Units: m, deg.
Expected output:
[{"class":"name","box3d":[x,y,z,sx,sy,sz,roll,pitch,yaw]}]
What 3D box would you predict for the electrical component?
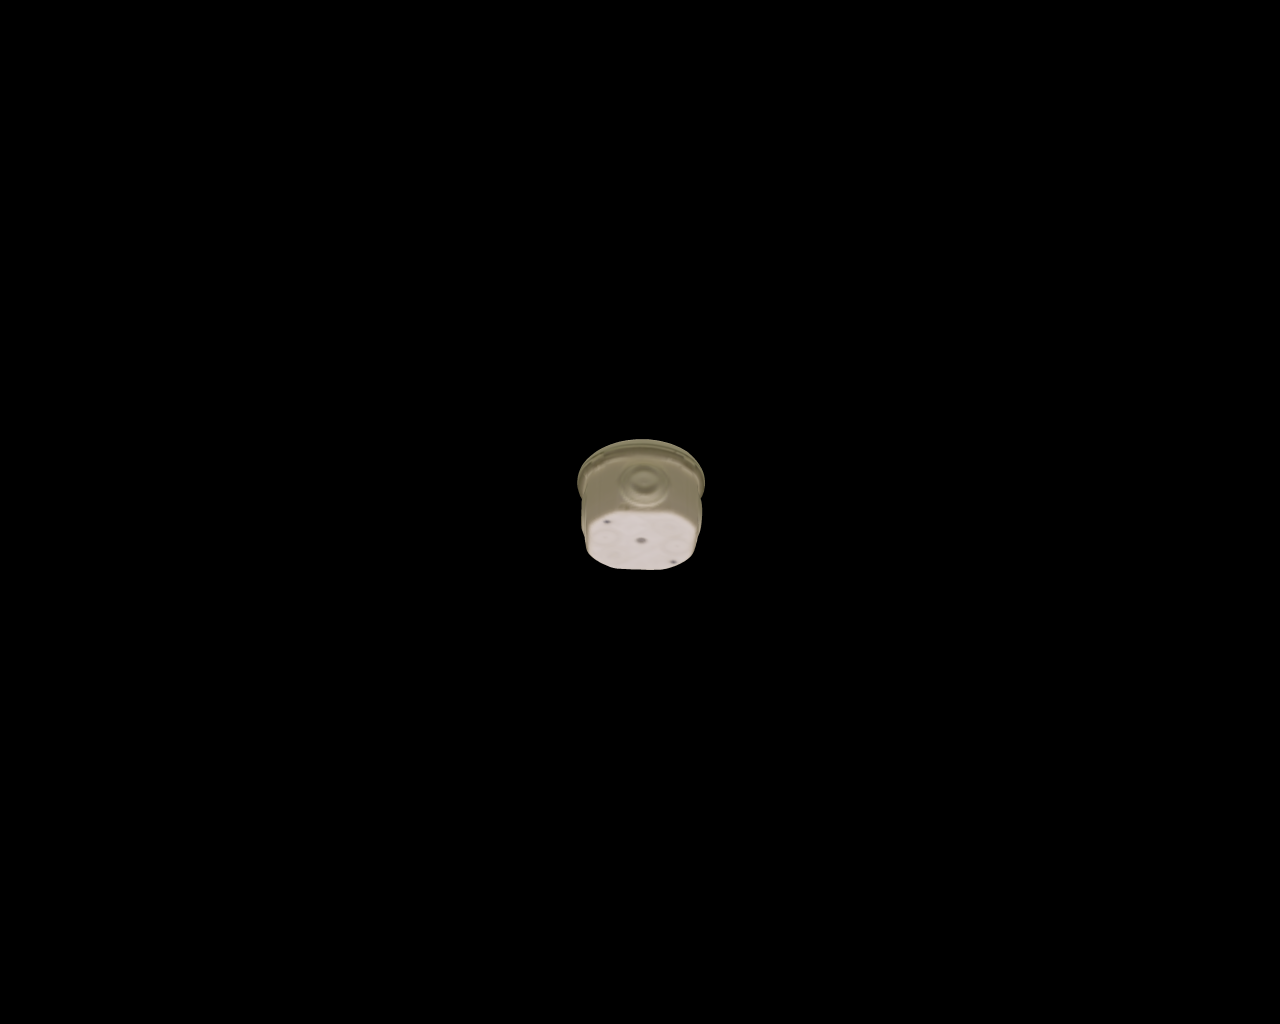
[{"class":"electrical component","box3d":[0.001,-0.003,0.650,0.080,0.051,0.080,0,-35,0]}]
